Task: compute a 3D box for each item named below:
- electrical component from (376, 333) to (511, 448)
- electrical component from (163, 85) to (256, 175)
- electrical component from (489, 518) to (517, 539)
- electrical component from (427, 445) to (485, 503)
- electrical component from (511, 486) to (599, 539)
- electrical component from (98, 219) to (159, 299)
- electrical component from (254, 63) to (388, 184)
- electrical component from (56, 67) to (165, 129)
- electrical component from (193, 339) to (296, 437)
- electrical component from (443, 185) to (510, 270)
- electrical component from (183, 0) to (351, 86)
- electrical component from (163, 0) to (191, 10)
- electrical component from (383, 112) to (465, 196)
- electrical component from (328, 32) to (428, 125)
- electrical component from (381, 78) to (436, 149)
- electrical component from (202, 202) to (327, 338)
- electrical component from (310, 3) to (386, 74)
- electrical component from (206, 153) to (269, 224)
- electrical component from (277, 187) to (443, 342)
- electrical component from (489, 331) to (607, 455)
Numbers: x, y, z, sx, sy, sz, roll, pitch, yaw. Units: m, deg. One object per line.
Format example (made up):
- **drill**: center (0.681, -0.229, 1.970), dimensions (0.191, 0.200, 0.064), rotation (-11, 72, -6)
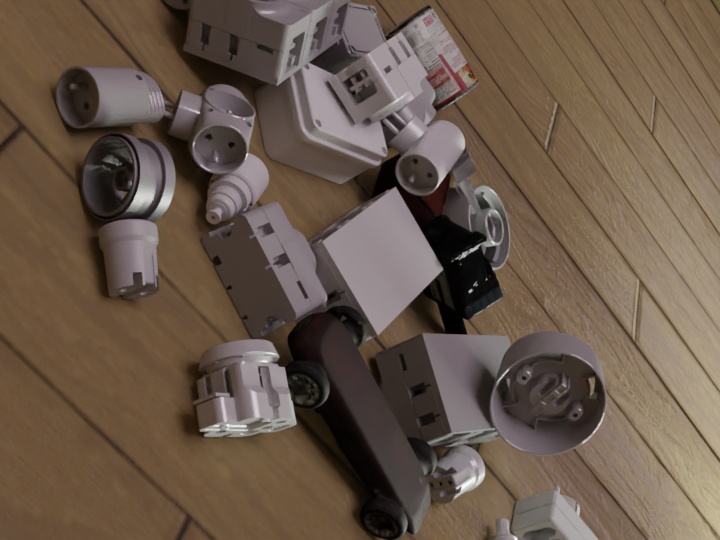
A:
- **electrical component**: center (0.085, 0.110, 0.973), dimensions (0.150, 0.062, 0.089), rotation (6, 63, -53)
- **electrical component**: center (-0.126, -0.118, 0.844), dimensions (0.079, 0.044, 0.077), rotation (18, 29, -17)
- **electrical component**: center (0.128, 0.251, 0.960), dimensions (0.035, 0.035, 0.061), rotation (40, 36, -32)
- **electrical component**: center (0.081, 0.179, 0.940), dimensions (0.046, 0.040, 0.040), rotation (-21, 85, -52)
- **electrical component**: center (0.193, 0.244, 1.043), dimensions (0.083, 0.047, 0.075), rotation (50, 35, -21)
- **electrical component**: center (-0.157, -0.007, 0.736), dimensions (0.040, 0.040, 0.046), rotation (12, 64, -51)
- **electrical component**: center (-0.034, -0.133, 0.980), dimensions (0.113, 0.057, 0.078), rotation (15, 56, -50)
- **electrical component**: center (-0.177, -0.126, 0.787), dimensions (0.081, 0.043, 0.043), rotation (-15, 81, -57)
- **electrical component**: center (-0.083, 0.083, 0.759), dimensions (0.078, 0.058, 0.057), rotation (12, 61, -51)
- **electrical component**: center (0.115, -0.043, 1.143), dimensions (0.099, 0.064, 0.099), rotation (19, 66, -52)
- **electrical component**: center (-0.075, -0.224, 0.933), dimensions (0.089, 0.061, 0.150), rotation (22, 33, 11)
- **electrical component**: center (-0.144, -0.251, 0.920), dimensions (0.045, 0.045, 0.055), rotation (52, 34, -17)
- **electrical component**: center (0.054, -0.118, 1.014), dimensions (0.079, 0.044, 0.077), rotation (43, 39, -5)
- **electrical component**: center (0.020, -0.172, 0.979), dimensions (0.055, 0.050, 0.089), rotation (57, 32, -9)
- **electrical component**: center (0.039, -0.170, 1.112), dimensions (0.059, 0.054, 0.095), rotation (51, 34, -19)
- **electrical component**: center (-0.072, -0.002, 0.840), dimensions (0.056, 0.050, 0.089), rotation (-29, 92, -57)
- **electrical component**: center (-0.023, -0.222, 1.054), dimensions (0.096, 0.061, 0.061), rotation (-10, 76, -56)
- **electrical component**: center (-0.101, -0.061, 0.850), dimensions (0.040, 0.040, 0.078), rotation (51, 34, -18)
- **electrical component**: center (0.000, 0.000, 0.930), dimensions (0.089, 0.062, 0.150), rotation (59, 33, -6)
- **electrical component**: center (0.165, 0.106, 0.942), dimensions (0.099, 0.099, 0.064), rotation (51, 28, -19)
